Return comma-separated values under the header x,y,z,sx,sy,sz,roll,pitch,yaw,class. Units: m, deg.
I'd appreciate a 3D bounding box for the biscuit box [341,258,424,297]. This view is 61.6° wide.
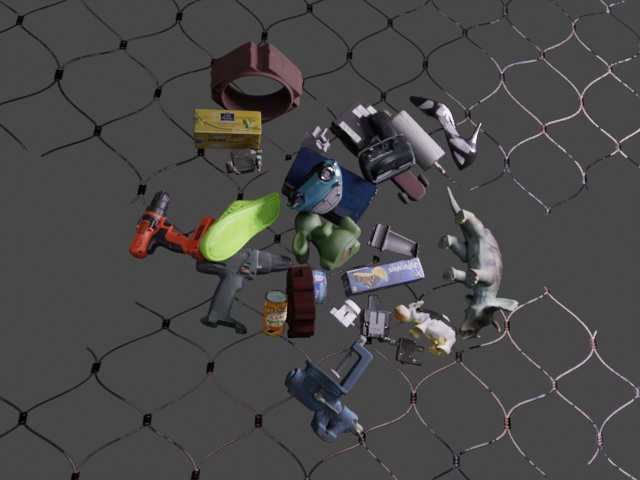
x,y,z,sx,sy,sz,roll,pitch,yaw,class
0.161,0.094,1.369,0.203,0.063,0.059,-11,77,-14,biscuit box

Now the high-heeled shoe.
x,y,z,sx,sy,sz,roll,pitch,yaw,class
0.344,-0.307,1.541,0.249,0.086,0.145,29,100,17,high-heeled shoe

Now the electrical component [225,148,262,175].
x,y,z,sx,sy,sz,roll,pitch,yaw,class
-0.196,-0.203,1.400,0.102,0.045,0.078,-6,76,-13,electrical component

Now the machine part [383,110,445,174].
x,y,z,sx,sy,sz,roll,pitch,yaw,class
0.263,-0.275,1.495,0.079,0.079,0.243,-42,85,-19,machine part

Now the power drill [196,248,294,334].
x,y,z,sx,sy,sz,roll,pitch,yaw,class
-0.191,0.116,1.286,0.232,0.086,0.207,11,75,-6,power drill

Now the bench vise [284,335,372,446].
x,y,z,sx,sy,sz,roll,pitch,yaw,class
0.047,0.335,1.244,0.224,0.129,0.240,39,77,3,bench vise

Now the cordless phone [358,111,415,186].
x,y,z,sx,sy,sz,roll,pitch,yaw,class
0.155,-0.250,1.421,0.147,0.088,0.184,-26,74,-4,cordless phone

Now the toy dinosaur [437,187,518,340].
x,y,z,sx,sy,sz,roll,pitch,yaw,class
0.417,0.053,1.407,0.192,0.131,0.405,25,57,-31,toy dinosaur

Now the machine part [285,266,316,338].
x,y,z,sx,sy,sz,roll,pitch,yaw,class
-0.048,0.145,1.257,0.056,0.179,0.179,0,73,-10,machine part

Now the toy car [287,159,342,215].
x,y,z,sx,sy,sz,roll,pitch,yaw,class
0.000,-0.116,1.310,0.103,0.109,0.161,44,87,-15,toy car

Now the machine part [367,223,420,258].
x,y,z,sx,sy,sz,roll,pitch,yaw,class
0.198,0.006,1.417,0.139,0.039,0.084,23,65,-2,machine part

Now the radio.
x,y,z,sx,sy,sz,roll,pitch,yaw,class
0.021,-0.131,1.407,0.230,0.073,0.131,29,71,0,radio

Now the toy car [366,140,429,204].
x,y,z,sx,sy,sz,roll,pitch,yaw,class
0.208,-0.188,1.470,0.089,0.053,0.202,-43,85,-2,toy car

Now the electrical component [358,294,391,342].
x,y,z,sx,sy,sz,roll,pitch,yaw,class
0.139,0.193,1.343,0.075,0.047,0.119,12,73,-8,electrical component

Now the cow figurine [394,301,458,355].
x,y,z,sx,sy,sz,roll,pitch,yaw,class
0.269,0.205,1.353,0.167,0.068,0.098,42,64,0,cow figurine

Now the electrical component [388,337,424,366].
x,y,z,sx,sy,sz,roll,pitch,yaw,class
0.214,0.279,1.344,0.094,0.021,0.063,16,72,-6,electrical component

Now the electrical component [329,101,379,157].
x,y,z,sx,sy,sz,roll,pitch,yaw,class
0.110,-0.315,1.488,0.134,0.058,0.115,-42,87,-20,electrical component

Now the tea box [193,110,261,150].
x,y,z,sx,sy,sz,roll,pitch,yaw,class
-0.240,-0.283,1.389,0.170,0.098,0.068,-1,74,-13,tea box

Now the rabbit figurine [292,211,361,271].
x,y,z,sx,sy,sz,roll,pitch,yaw,class
-0.003,-0.004,1.359,0.170,0.121,0.159,39,76,21,rabbit figurine

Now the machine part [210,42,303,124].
x,y,z,sx,sy,sz,roll,pitch,yaw,class
-0.161,-0.390,1.364,0.202,0.200,0.087,-16,63,31,machine part
